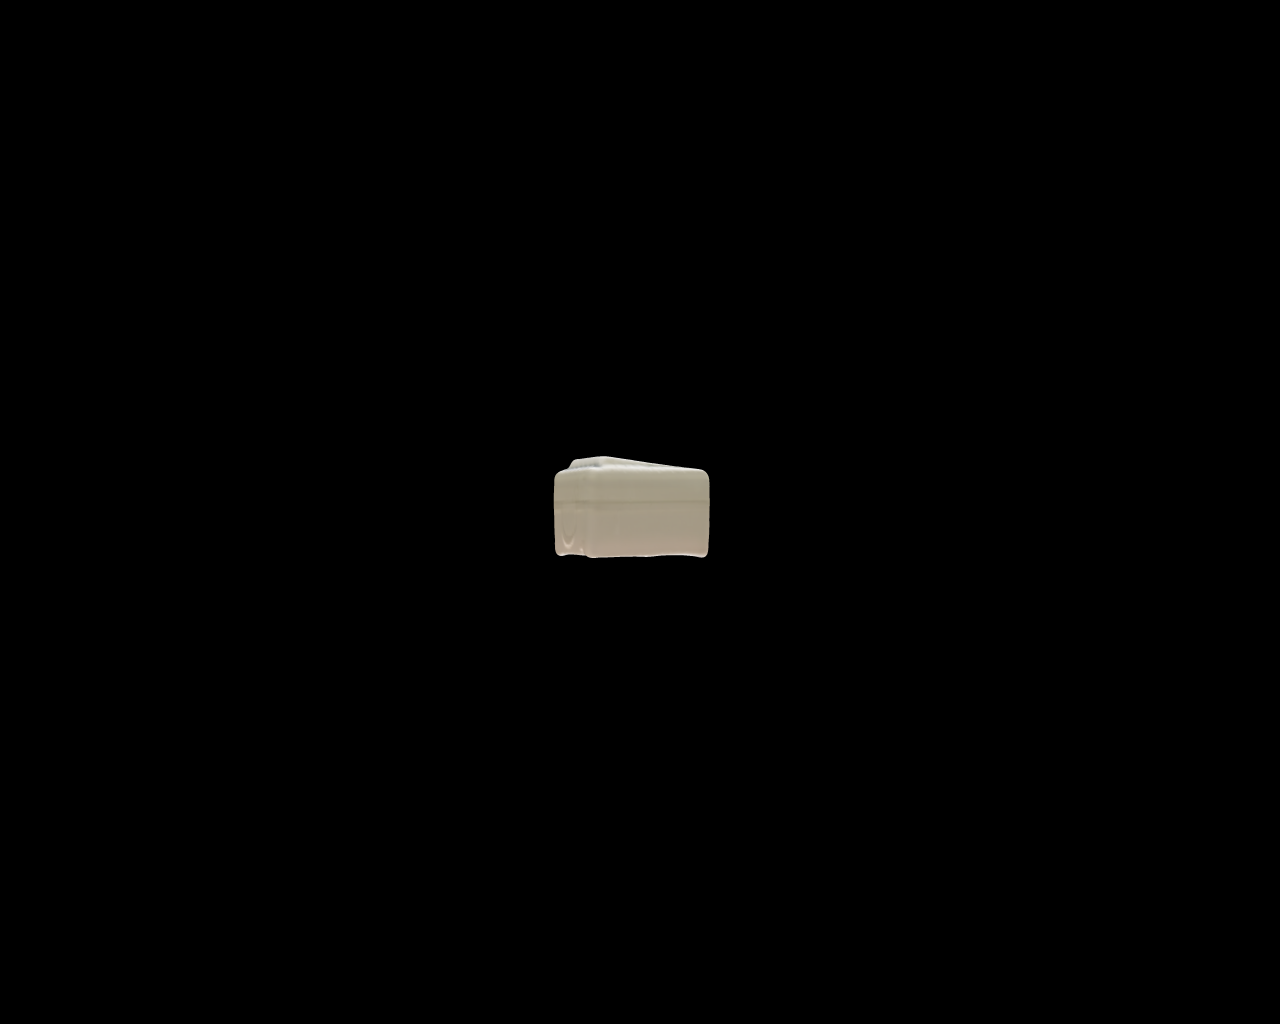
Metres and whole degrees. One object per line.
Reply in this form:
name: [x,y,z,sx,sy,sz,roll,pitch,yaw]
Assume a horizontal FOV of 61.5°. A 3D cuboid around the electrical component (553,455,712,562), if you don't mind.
electrical component: [0.001,-0.003,0.650,0.096,0.061,0.061,0,0,-25]
